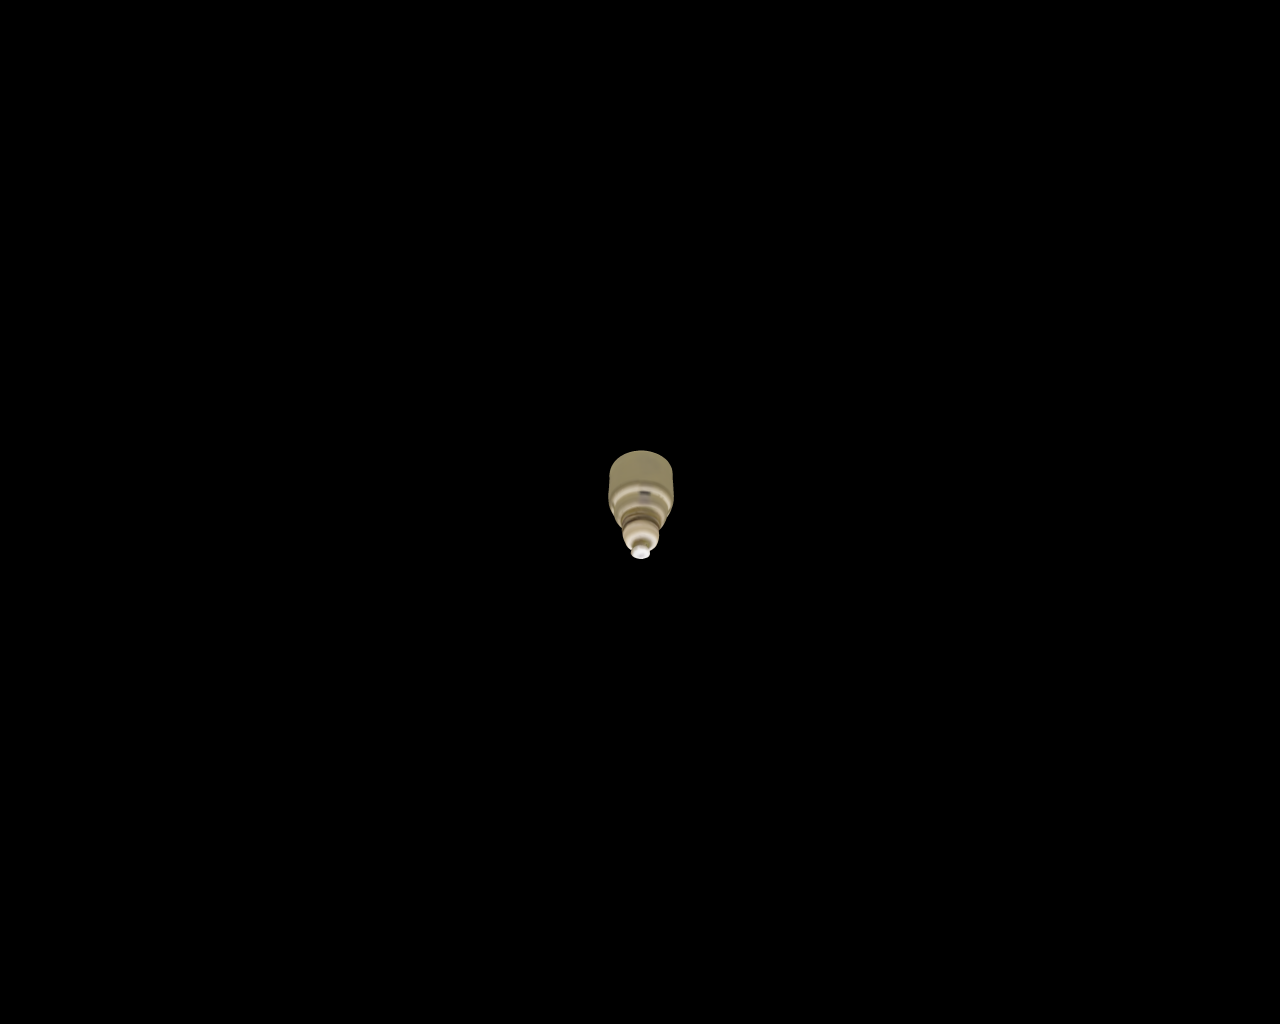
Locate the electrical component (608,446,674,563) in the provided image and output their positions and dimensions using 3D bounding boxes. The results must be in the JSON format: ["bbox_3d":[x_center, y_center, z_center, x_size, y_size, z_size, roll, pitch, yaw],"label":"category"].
[{"bbox_3d":[0.001,-0.003,0.650,0.040,0.078,0.040,0,-43,0],"label":"electrical component"}]
